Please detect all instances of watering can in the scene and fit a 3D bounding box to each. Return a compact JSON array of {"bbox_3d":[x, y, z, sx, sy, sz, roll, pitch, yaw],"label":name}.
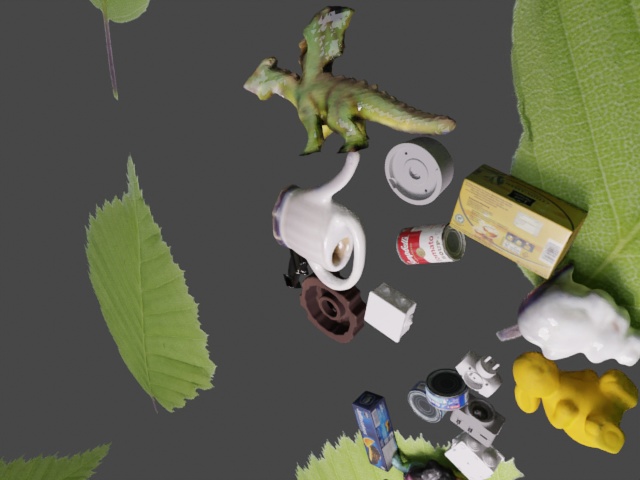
[{"bbox_3d":[0.003,-0.053,1.045,0.226,0.105,0.340,26,132,34],"label":"watering can"}]

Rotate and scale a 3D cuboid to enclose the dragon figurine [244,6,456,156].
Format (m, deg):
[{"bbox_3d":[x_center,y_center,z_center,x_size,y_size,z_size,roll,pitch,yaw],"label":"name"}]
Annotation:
[{"bbox_3d":[0.030,-0.275,0.883,0.409,0.124,0.240,-1,106,38],"label":"dragon figurine"}]

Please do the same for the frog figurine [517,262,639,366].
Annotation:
[{"bbox_3d":[0.379,0.129,0.755,0.162,0.123,0.135,50,123,27],"label":"frog figurine"}]
